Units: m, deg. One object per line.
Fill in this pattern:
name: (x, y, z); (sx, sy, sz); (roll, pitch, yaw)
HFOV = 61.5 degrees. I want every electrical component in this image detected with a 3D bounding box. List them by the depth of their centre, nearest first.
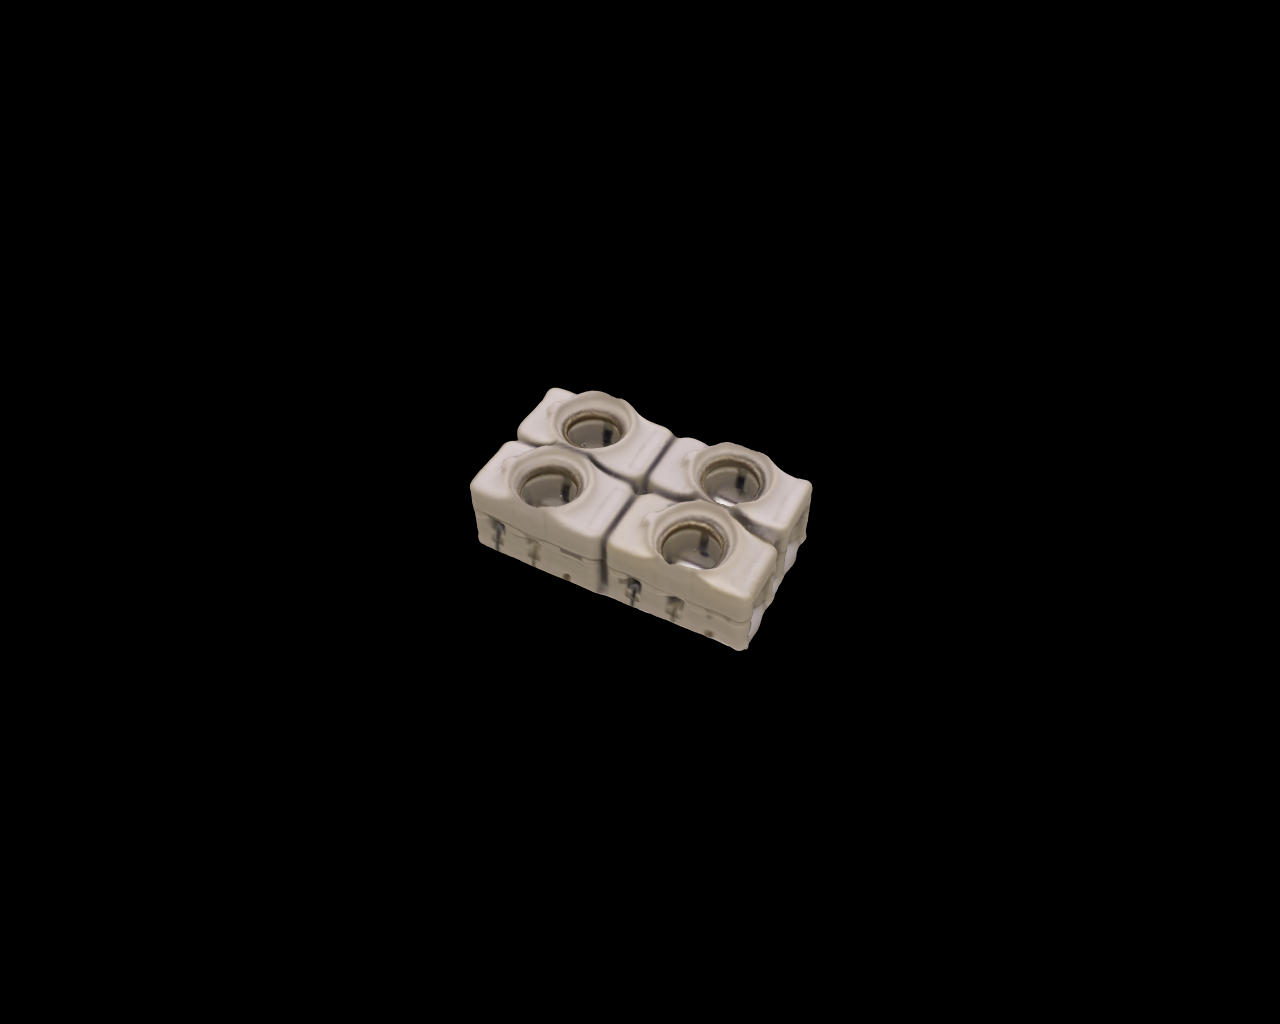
electrical component: (0.001, -0.003, 0.650); (0.186, 0.106, 0.060); (22, -38, 18)
